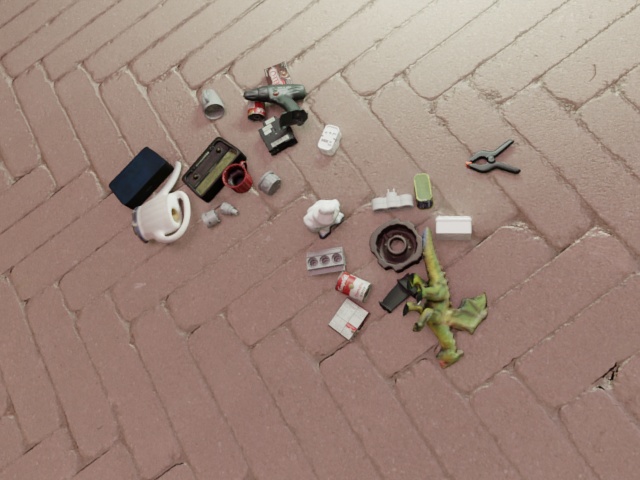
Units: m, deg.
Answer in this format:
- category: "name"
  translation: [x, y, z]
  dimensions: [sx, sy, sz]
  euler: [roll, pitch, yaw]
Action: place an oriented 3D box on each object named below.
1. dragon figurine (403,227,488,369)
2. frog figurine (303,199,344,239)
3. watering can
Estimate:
- category: "dragon figurine"
  translation: [0.393, 0.182, 1.568]
  dimensions: [0.242, 0.121, 0.413]
  euler: [14, 81, -8]
- category: "frog figurine"
  translation: [0.005, -0.086, 1.715]
  dimensions: [0.137, 0.157, 0.124]
  euler: [-28, 68, 5]
- category: "watering can"
  translation: [-0.586, -0.124, 1.911]
  dimensions: [0.224, 0.102, 0.355]
  euler: [-21, 56, 8]
